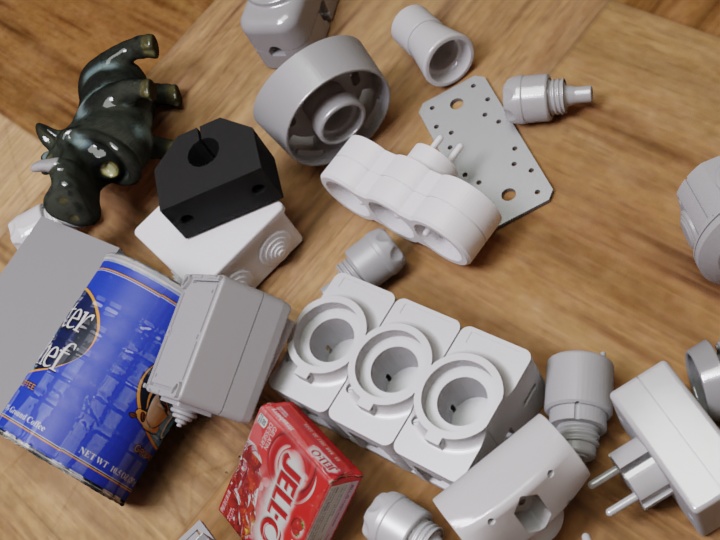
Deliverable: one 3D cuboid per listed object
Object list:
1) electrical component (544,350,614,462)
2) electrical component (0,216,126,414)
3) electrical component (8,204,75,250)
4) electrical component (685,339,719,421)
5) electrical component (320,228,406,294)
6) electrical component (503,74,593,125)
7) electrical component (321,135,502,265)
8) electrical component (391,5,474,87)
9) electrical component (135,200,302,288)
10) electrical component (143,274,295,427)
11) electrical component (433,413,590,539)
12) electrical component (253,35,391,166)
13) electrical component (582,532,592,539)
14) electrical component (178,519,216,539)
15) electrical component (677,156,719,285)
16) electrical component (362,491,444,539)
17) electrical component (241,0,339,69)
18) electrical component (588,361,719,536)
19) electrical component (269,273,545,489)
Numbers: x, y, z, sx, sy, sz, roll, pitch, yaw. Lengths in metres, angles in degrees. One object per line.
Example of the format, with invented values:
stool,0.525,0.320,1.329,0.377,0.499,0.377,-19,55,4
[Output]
electrical component,0.130,0.084,0.639,0.040,0.040,0.078,-3,60,22
electrical component,-0.234,0.047,0.803,0.089,0.061,0.150,20,70,31
electrical component,-0.249,-0.035,0.871,0.062,0.043,0.043,-29,54,4
electrical component,0.219,0.059,0.613,0.055,0.048,0.066,-15,56,6
electrical component,0.000,0.000,0.749,0.061,0.035,0.035,-37,54,2
electrical component,0.134,-0.123,0.765,0.061,0.035,0.035,-2,60,20
electrical component,0.044,-0.063,0.754,0.138,0.052,0.073,28,76,37
electrical component,0.053,-0.176,0.828,0.044,0.044,0.065,-37,49,-1
electrical component,-0.103,-0.026,0.799,0.099,0.048,0.100,-46,54,-7
electrical component,-0.090,0.056,0.682,0.062,0.061,0.096,1,69,60
electrical component,0.091,0.130,0.604,0.077,0.079,0.043,-38,43,-3
electrical component,-0.028,-0.127,0.801,0.099,0.099,0.064,-37,60,-1
electrical component,0.125,0.178,0.577,0.138,0.052,0.073,-23,55,8
electrical component,-0.084,0.197,0.649,0.042,0.063,0.081,-43,54,-5
electrical component,0.232,-0.032,0.641,0.080,0.080,0.051,-23,49,9
electrical component,0.033,0.159,0.640,0.061,0.035,0.035,26,74,31
electrical component,-0.058,-0.223,0.891,0.054,0.059,0.095,4,63,25
electrical component,0.166,0.109,0.604,0.076,0.047,0.083,-32,54,2
electrical component,0.029,0.071,0.677,0.150,0.061,0.089,23,72,32
